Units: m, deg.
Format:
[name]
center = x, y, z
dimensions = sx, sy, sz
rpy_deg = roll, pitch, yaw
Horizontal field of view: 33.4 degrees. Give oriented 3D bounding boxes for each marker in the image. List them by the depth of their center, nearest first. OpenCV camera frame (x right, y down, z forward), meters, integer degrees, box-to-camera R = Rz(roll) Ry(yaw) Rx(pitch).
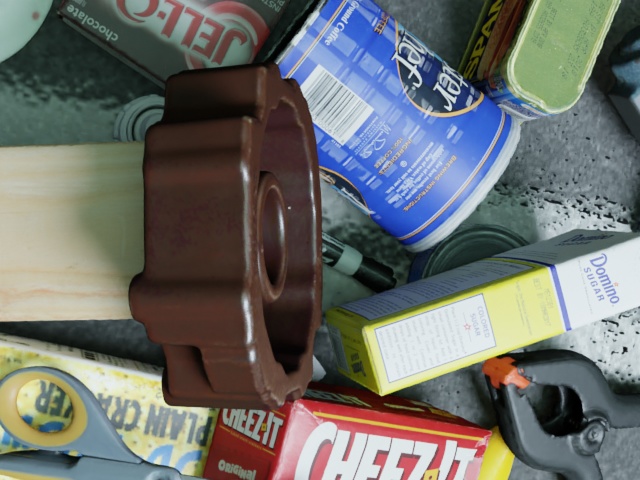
[marker]
center = -0.004, 0.001, 0.670
dimensions = 0.121, 0.020, 0.020
rpy_deg = 29, 85, -13

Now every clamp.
[clamp]
center = 0.177, 0.116, 0.696
dimensions = 0.171, 0.039, 0.120
rpy_deg = 46, 73, -27

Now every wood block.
[wood block]
center = -0.171, -0.003, 0.566
dimensions = 0.206, 0.091, 0.090
rpy_deg = -1, 90, 4

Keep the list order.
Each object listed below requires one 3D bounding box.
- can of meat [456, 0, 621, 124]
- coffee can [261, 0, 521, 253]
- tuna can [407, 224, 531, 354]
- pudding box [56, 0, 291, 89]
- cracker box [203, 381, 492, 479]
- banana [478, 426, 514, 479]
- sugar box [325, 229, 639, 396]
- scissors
[can of meat]
center = 0.134, -0.124, 0.665
dimensions = 0.057, 0.084, 0.102
rpy_deg = 24, 86, -13
[coffee can]
center = 0.033, -0.074, 0.633
dimensions = 0.140, 0.103, 0.103
rpy_deg = 38, 83, -11
[tuna can]
center = 0.100, 0.032, 0.688
dimensions = 0.086, 0.034, 0.086
rpy_deg = 0, 92, -13
[pudding box]
center = -0.086, -0.139, 0.636
dimensions = 0.113, 0.039, 0.090
rpy_deg = 32, 85, -12
[cracker box]
center = 0.001, 0.195, 0.619
dimensions = 0.163, 0.072, 0.214
rpy_deg = 16, 90, -40
[banana]
center = 0.089, 0.217, 0.693
dimensions = 0.069, 0.037, 0.198
rpy_deg = 4, 93, -37
[sugar box]
center = 0.098, 0.038, 0.621
dimensions = 0.176, 0.093, 0.048
rpy_deg = -15, 96, -12
[scissors]
center = -0.090, 0.108, 0.554
dimensions = 0.202, 0.016, 0.096
rpy_deg = -7, 82, 8
